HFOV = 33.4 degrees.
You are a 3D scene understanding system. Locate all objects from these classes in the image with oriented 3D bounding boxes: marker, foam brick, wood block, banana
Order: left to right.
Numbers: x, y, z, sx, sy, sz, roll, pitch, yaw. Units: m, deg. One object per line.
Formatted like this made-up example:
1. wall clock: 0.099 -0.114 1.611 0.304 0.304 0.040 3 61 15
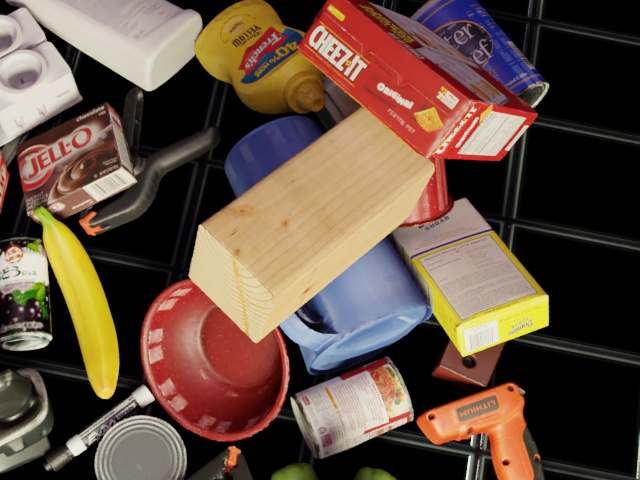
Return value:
1. banana: -0.236 0.062 1.048 0.037 0.069 0.198 -26 82 15
2. marker: -0.214 0.183 1.031 0.121 0.020 0.020 -36 77 -15
3. wood block: -0.006 -0.017 0.938 0.090 0.091 0.205 44 59 13
4. foam brick: 0.152 0.107 1.064 0.053 0.051 0.078 24 71 4

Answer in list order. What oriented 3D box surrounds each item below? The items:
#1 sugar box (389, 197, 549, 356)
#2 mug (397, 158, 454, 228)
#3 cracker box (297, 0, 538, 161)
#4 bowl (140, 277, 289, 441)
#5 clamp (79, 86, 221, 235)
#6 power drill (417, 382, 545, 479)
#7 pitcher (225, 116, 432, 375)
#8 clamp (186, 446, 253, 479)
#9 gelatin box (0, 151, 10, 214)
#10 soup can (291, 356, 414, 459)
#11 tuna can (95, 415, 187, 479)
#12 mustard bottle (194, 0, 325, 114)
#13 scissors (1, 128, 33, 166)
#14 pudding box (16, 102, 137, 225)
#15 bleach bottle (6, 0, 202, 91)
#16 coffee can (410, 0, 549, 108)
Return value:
1. sugar box: 0.142 0.032 1.050 0.093 0.048 0.176 -18 37 -10
2. mug: 0.089 -0.075 1.096 0.093 0.081 0.117 -3 27 12
3. cracker box: 0.096 -0.146 0.999 0.164 0.213 0.072 42 110 18
4. bowl: -0.091 0.107 1.022 0.162 0.055 0.162 6 105 24
5. clamp: -0.183 -0.075 1.110 0.120 0.039 0.171 18 72 23
6. power drill: 0.160 0.243 1.016 0.184 0.057 0.188 -18 75 -13
7. pitcher: -0.007 0.001 1.047 0.145 0.149 0.243 -24 71 -9
8. clamp: -0.114 0.278 0.953 0.164 0.036 0.210 7 46 2
9. gelatin box: -0.334 -0.042 1.057 0.030 0.073 0.089 9 70 -5
10. soup can: 0.031 0.162 1.029 0.102 0.068 0.068 -21 73 -10
11. tuna can: -0.169 0.212 1.015 0.086 0.034 0.086 1 70 -3
12. mustard bottle: -0.051 -0.181 1.103 0.096 0.058 0.192 -38 46 -7
13. scissors: -0.337 -0.043 1.105 0.096 0.016 0.201 44 73 9
14. pudding box: -0.249 -0.076 1.085 0.113 0.039 0.090 -24 59 7
15. bleach bottle: -0.257 -0.261 1.162 0.251 0.068 0.102 32 54 13
16. coffee can: 0.161 -0.185 1.142 0.102 0.103 0.140 -33 76 -14
